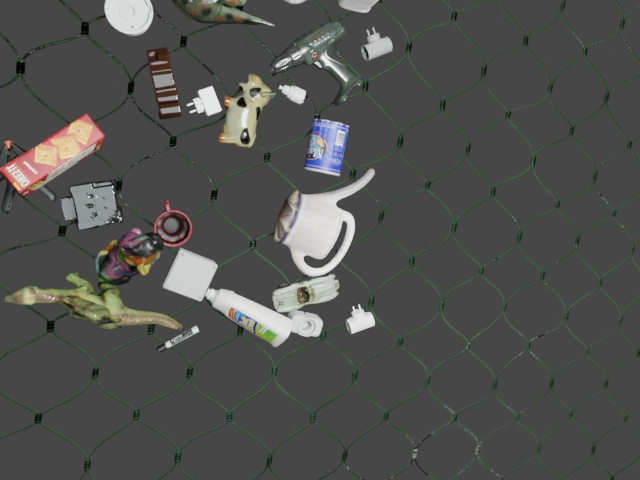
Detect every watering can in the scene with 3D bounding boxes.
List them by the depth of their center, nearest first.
[{"bbox_3d":[0.004,-0.072,1.434,0.223,0.104,0.347,23,91,-18],"label":"watering can"}]

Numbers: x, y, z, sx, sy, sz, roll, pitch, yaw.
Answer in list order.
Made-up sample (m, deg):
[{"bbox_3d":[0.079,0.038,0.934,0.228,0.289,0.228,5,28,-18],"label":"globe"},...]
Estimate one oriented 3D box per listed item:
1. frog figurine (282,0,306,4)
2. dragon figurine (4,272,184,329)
[{"bbox_3d":[-0.068,-0.676,1.304,0.123,0.160,0.136,-35,107,-8],"label":"frog figurine"},{"bbox_3d":[-0.522,0.175,1.236,0.409,0.243,0.122,17,89,-17],"label":"dragon figurine"}]
